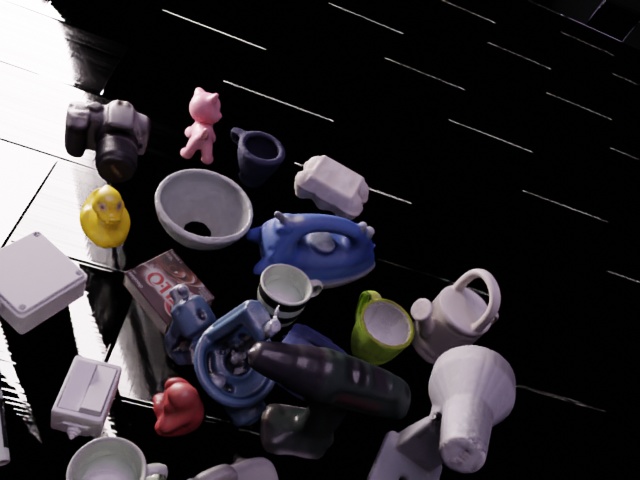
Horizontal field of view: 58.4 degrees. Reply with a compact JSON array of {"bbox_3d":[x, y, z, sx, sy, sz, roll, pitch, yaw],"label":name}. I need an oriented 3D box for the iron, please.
[{"bbox_3d":[0.009,0.004,1.005,0.259,0.141,0.118,2,50,-26],"label":"iron"}]

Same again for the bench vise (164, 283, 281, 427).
[{"bbox_3d":[-0.135,0.133,0.761,0.207,0.219,0.122,34,44,5],"label":"bench vise"}]

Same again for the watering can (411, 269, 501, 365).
[{"bbox_3d":[0.233,0.128,0.970,0.173,0.194,0.100,-18,61,-37],"label":"watering can"}]

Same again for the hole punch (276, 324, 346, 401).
[{"bbox_3d":[-0.014,0.178,0.873,0.108,0.091,0.101,32,44,2],"label":"hole punch"}]

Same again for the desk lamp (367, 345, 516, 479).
[{"bbox_3d":[0.174,0.273,0.796,0.118,0.213,0.203,33,44,4],"label":"desk lamp"}]

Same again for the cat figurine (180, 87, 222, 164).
[{"bbox_3d":[-0.225,-0.232,1.115,0.067,0.117,0.127,10,47,-18],"label":"cat figurine"}]

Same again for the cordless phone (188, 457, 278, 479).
[{"bbox_3d":[-0.101,0.296,0.657,0.148,0.185,0.094,-15,59,-36],"label":"cordless phone"}]

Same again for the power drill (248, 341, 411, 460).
[{"bbox_3d":[-0.007,0.215,0.760,0.230,0.208,0.075,13,47,-16],"label":"power drill"}]

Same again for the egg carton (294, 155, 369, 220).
[{"bbox_3d":[0.025,-0.105,1.162,0.150,0.069,0.107,29,44,-1],"label":"egg carton"}]

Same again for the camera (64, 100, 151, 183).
[{"bbox_3d":[-0.371,-0.175,1.002,0.143,0.100,0.136,5,49,-23],"label":"camera"}]

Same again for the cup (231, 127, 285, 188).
[{"bbox_3d":[-0.134,-0.155,1.109,0.117,0.095,0.092,37,45,7],"label":"cup"}]

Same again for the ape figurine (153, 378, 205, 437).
[{"bbox_3d":[-0.186,0.216,0.753,0.076,0.092,0.078,29,44,0],"label":"ape figurine"}]

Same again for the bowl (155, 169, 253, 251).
[{"bbox_3d":[-0.203,-0.039,0.984,0.168,0.074,0.167,14,46,-15],"label":"bowl"}]

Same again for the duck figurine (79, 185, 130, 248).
[{"bbox_3d":[-0.341,-0.051,0.917,0.078,0.086,0.104,-6,54,-31],"label":"duck figurine"}]
